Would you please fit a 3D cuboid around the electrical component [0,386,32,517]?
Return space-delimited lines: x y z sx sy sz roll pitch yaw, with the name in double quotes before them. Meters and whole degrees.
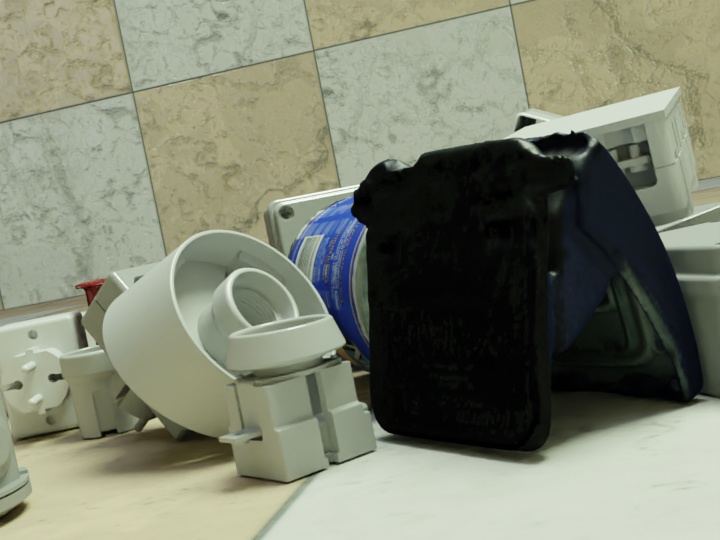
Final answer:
"electrical component" -0.178 0.080 0.436 0.080 0.051 0.080 -11 3 1

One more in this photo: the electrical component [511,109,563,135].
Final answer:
"electrical component" 0.154 -0.050 0.773 0.109 0.108 0.056 17 14 15

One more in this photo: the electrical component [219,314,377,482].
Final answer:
"electrical component" -0.026 0.049 0.425 0.066 0.055 0.048 -14 4 -37

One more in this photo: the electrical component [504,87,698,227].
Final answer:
"electrical component" 0.140 -0.061 0.642 0.105 0.060 0.186 -13 8 21

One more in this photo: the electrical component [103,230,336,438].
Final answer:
"electrical component" -0.063 0.031 0.499 0.064 0.099 0.099 -42 -16 34

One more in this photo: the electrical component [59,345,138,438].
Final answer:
"electrical component" -0.141 0.066 0.593 0.040 0.046 0.040 -11 3 1

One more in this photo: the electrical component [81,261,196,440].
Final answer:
"electrical component" -0.104 0.052 0.554 0.047 0.083 0.075 -16 -32 -56

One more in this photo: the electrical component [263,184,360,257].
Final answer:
"electrical component" 0.000 0.000 0.708 0.109 0.108 0.056 -12 1 -11

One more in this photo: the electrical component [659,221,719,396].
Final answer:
"electrical component" 0.154 0.012 0.444 0.078 0.057 0.113 -12 3 -14

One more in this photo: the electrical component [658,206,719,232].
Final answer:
"electrical component" 0.173 -0.004 0.576 0.099 0.064 0.099 -11 3 1

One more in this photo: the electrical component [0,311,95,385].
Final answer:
"electrical component" -0.208 0.063 0.774 0.109 0.056 0.109 -14 5 -42

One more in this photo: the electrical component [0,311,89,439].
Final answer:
"electrical component" -0.184 0.062 0.623 0.047 0.065 0.077 -11 3 -5
